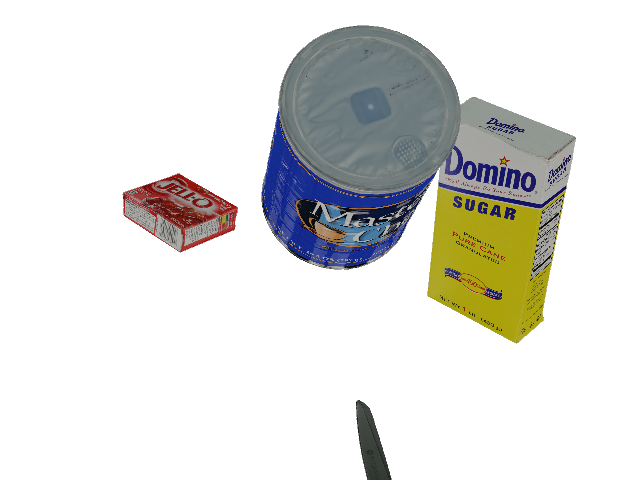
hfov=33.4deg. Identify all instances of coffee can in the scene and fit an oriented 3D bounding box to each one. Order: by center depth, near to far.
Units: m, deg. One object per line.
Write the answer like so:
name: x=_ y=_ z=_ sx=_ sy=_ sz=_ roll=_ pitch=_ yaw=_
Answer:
coffee can: x=0.019 y=-0.052 z=0.657 sx=0.102 sy=0.103 sz=0.140 roll=0 pitch=-19 yaw=-8

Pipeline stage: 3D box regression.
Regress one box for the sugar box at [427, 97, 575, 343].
sugar box: x=0.135 y=-0.014 z=0.827 sx=0.093 sy=0.176 sz=0.048 roll=27 pitch=47 yaw=32

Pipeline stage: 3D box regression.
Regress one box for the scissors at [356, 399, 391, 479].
scissors: x=0.057 y=0.160 z=0.601 sx=0.096 sy=0.016 sz=0.201 roll=8 pitch=31 yaw=5

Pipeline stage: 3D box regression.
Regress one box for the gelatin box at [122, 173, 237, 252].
gelatin box: x=-0.138 y=-0.029 z=1.042 sx=0.089 sy=0.030 sz=0.073 roll=30 pitch=36 yaw=32
